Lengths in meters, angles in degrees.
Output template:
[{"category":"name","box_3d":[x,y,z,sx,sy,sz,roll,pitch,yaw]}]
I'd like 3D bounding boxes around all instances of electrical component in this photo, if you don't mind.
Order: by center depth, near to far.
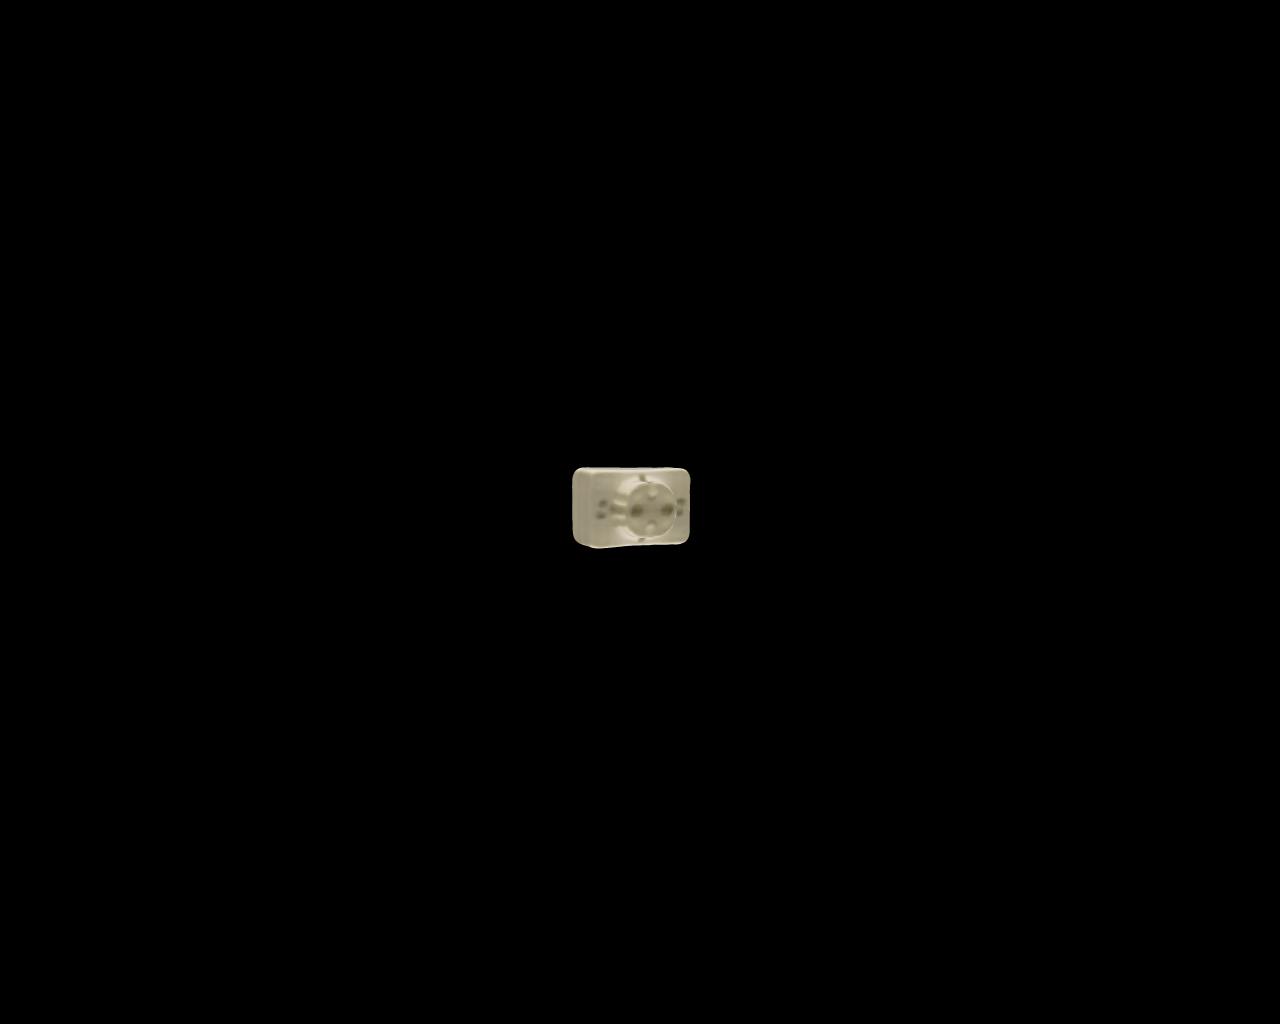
[{"category":"electrical component","box_3d":[0.001,-0.003,0.650,0.066,0.047,0.076,-1,4,-20]}]
